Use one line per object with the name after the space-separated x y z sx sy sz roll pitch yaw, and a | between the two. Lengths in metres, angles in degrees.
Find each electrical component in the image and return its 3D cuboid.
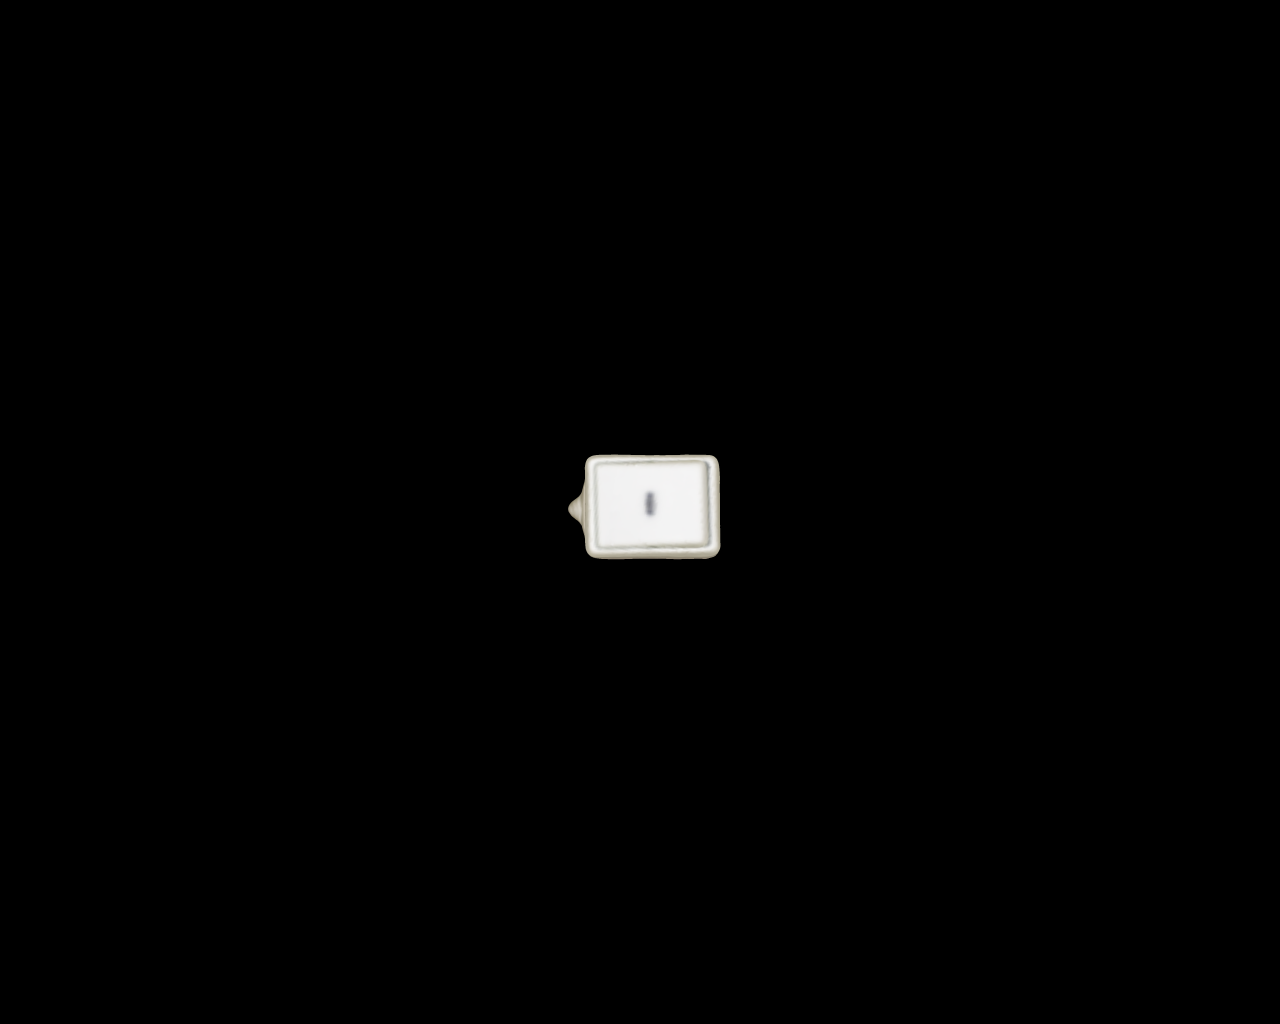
0.001 -0.003 0.650 0.096 0.061 0.061 0 -4 0 | electrical component
